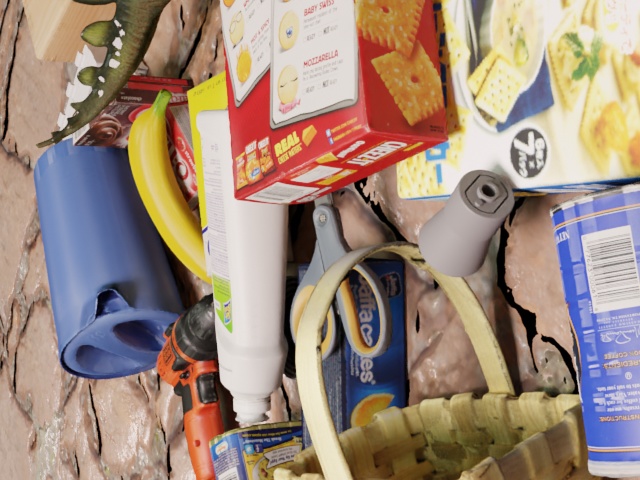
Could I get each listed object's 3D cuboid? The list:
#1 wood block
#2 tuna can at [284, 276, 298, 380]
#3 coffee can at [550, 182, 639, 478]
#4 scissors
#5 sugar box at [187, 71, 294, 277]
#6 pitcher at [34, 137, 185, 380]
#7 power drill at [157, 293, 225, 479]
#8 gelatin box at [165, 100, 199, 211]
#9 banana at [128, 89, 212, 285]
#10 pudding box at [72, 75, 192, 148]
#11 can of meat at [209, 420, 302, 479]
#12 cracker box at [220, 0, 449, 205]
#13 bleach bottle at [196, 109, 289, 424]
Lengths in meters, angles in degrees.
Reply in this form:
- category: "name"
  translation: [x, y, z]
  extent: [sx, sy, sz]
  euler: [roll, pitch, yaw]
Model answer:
- category: "wood block"
  translation: [-0.238, -0.288, 1.145]
  extent: [0.206, 0.090, 0.090]
  euler: [-44, 57, 45]
- category: "tuna can"
  translation: [-0.009, 0.072, 0.880]
  extent: [0.086, 0.033, 0.086]
  euler: [2, 92, 55]
- category: "coffee can"
  translation: [0.180, 0.045, 0.552]
  extent: [0.103, 0.102, 0.140]
  euler: [-19, 76, 53]
- category: "scissors"
  translation: [-0.005, 0.001, 0.782]
  extent: [0.096, 0.016, 0.202]
  euler: [-38, 63, 33]
- category: "sugar box"
  translation: [-0.073, -0.059, 0.957]
  extent: [0.094, 0.048, 0.176]
  euler: [-16, 77, 54]
- category: "pitcher"
  translation: [-0.225, 0.019, 1.118]
  extent: [0.149, 0.144, 0.243]
  euler: [-42, 53, 33]
- category: "power drill"
  translation: [-0.097, 0.155, 0.966]
  extent: [0.185, 0.057, 0.187]
  euler: [128, 133, -61]
- category: "gelatin box"
  translation: [-0.137, -0.080, 1.045]
  extent: [0.073, 0.030, 0.089]
  euler: [-42, 71, 46]
- category: "banana"
  translation: [-0.138, -0.039, 1.009]
  extent: [0.070, 0.037, 0.198]
  euler: [-15, 97, 47]
- category: "pudding box"
  translation: [-0.191, -0.129, 1.083]
  extent: [0.114, 0.089, 0.039]
  euler: [-26, 69, 52]
- category: "can of meat"
  translation: [-0.035, 0.195, 0.864]
  extent: [0.058, 0.101, 0.084]
  euler: [-40, 57, 47]
- category: "cracker box"
  translation: [0.002, -0.145, 0.717]
  extent: [0.164, 0.072, 0.214]
  euler: [-23, 68, 54]
- category: "bleach bottle"
  translation: [-0.059, 0.020, 0.863]
  extent: [0.103, 0.068, 0.251]
  euler: [-159, 67, -72]
